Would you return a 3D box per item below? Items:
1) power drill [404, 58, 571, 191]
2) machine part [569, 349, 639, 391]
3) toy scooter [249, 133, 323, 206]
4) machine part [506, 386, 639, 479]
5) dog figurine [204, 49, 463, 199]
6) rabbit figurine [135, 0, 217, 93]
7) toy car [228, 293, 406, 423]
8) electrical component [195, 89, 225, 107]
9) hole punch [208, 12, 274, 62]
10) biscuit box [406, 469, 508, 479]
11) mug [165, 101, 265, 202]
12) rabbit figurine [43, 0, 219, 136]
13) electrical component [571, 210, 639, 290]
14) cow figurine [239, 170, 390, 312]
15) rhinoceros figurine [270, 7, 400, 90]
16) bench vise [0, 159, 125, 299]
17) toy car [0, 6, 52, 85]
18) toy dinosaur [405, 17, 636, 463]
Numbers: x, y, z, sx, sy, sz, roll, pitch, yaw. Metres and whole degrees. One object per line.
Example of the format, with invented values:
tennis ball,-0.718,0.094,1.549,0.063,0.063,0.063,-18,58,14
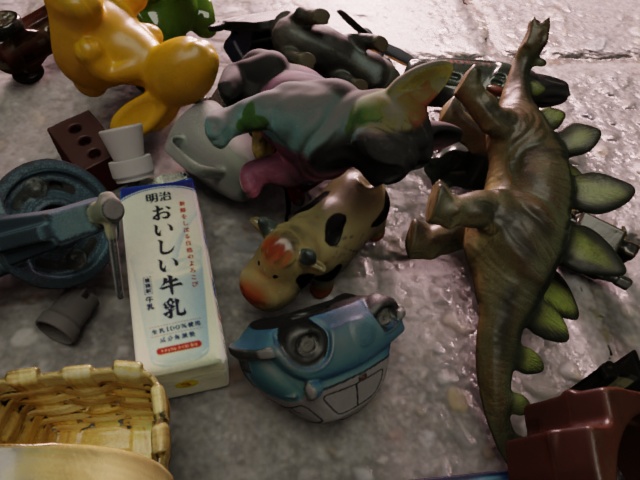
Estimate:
power drill,0.215,-0.152,0.683,0.232,0.086,0.207,12,62,-1
machine part,0.308,0.138,0.521,0.139,0.084,0.039,0,42,-17
toy scooter,-0.021,-0.115,0.635,0.184,0.075,0.135,34,82,24
machine part,0.243,0.224,0.408,0.201,0.087,0.201,16,58,-28
dog figurine,0.018,-0.120,0.508,0.219,0.108,0.192,-8,45,14
rabbit figurine,-0.217,-0.261,0.683,0.159,0.121,0.170,-2,74,-4
toy car,0.005,0.110,0.491,0.161,0.109,0.103,-13,91,-30
electrical component,-0.116,-0.181,0.695,0.094,0.021,0.063,17,58,5
hole punch,-0.060,-0.258,0.719,0.142,0.092,0.116,-27,37,-27
biscuit box,0.078,0.230,0.440,0.203,0.062,0.059,-2,60,-7
mug,-0.112,-0.093,0.598,0.107,0.080,0.109,40,22,10
rabbit figurine,-0.197,-0.189,0.585,0.173,0.162,0.122,17,23,5
electrical component,0.315,0.004,0.621,0.102,0.045,0.078,23,87,10
cow figurine,-0.001,-0.002,0.537,0.086,0.127,0.195,37,59,18
rhinoceros figurine,0.026,-0.217,0.664,0.190,0.112,0.073,13,95,-34
bench vise,-0.260,-0.003,0.467,0.223,0.241,0.128,-23,102,-48
toy car,-0.331,-0.279,0.693,0.053,0.089,0.202,32,59,15
toy dinosaur,0.194,-0.009,0.534,0.199,0.105,0.471,15,80,1
